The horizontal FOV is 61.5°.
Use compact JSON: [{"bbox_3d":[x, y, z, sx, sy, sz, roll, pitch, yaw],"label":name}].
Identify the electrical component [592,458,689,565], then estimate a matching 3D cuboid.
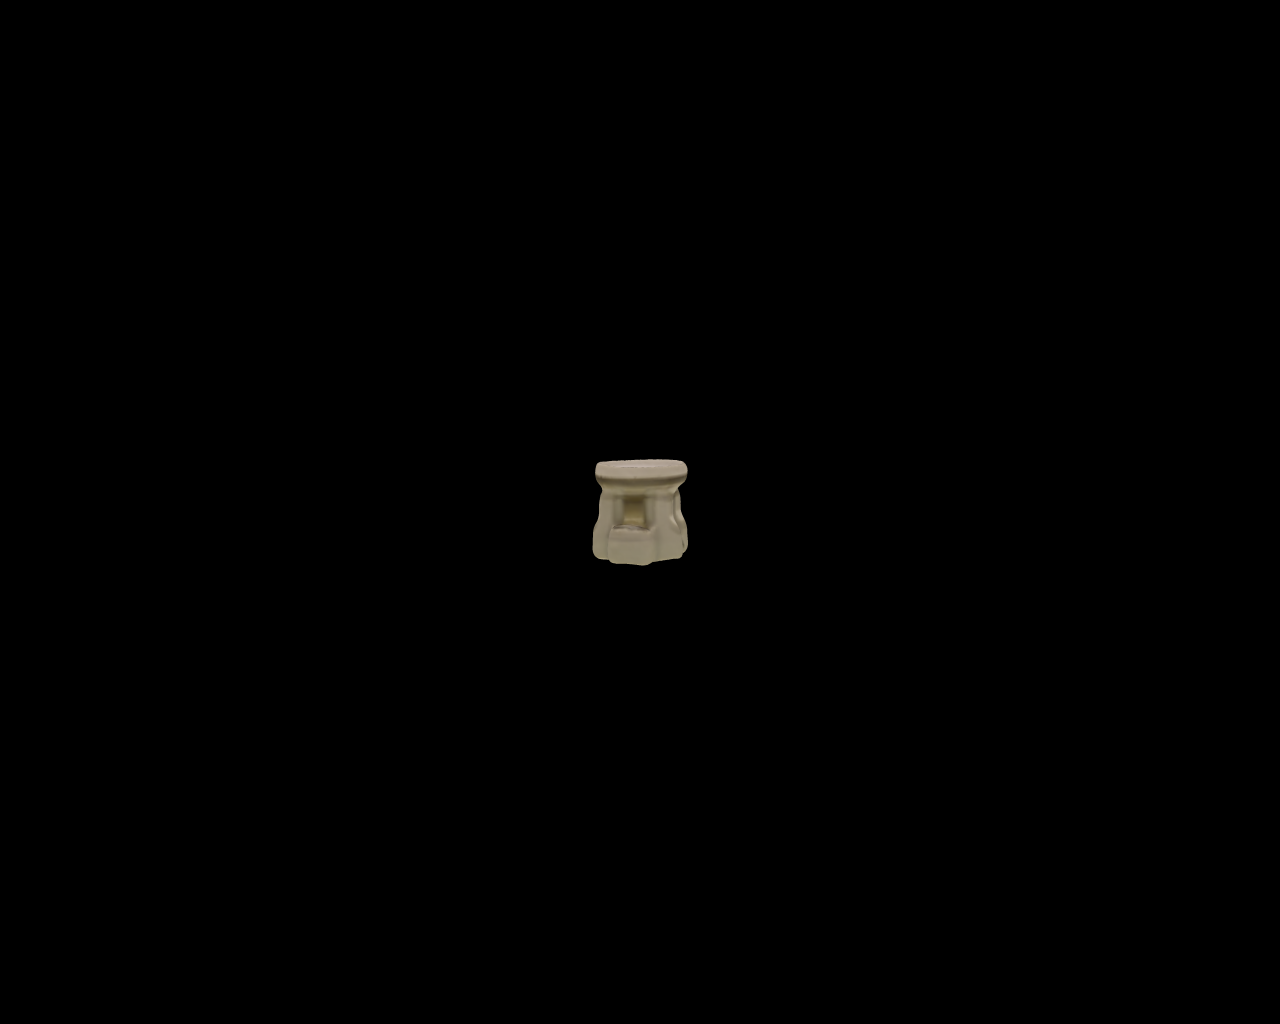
[{"bbox_3d":[0.001,-0.003,0.650,0.058,0.057,0.078,1,7,11],"label":"electrical component"}]
